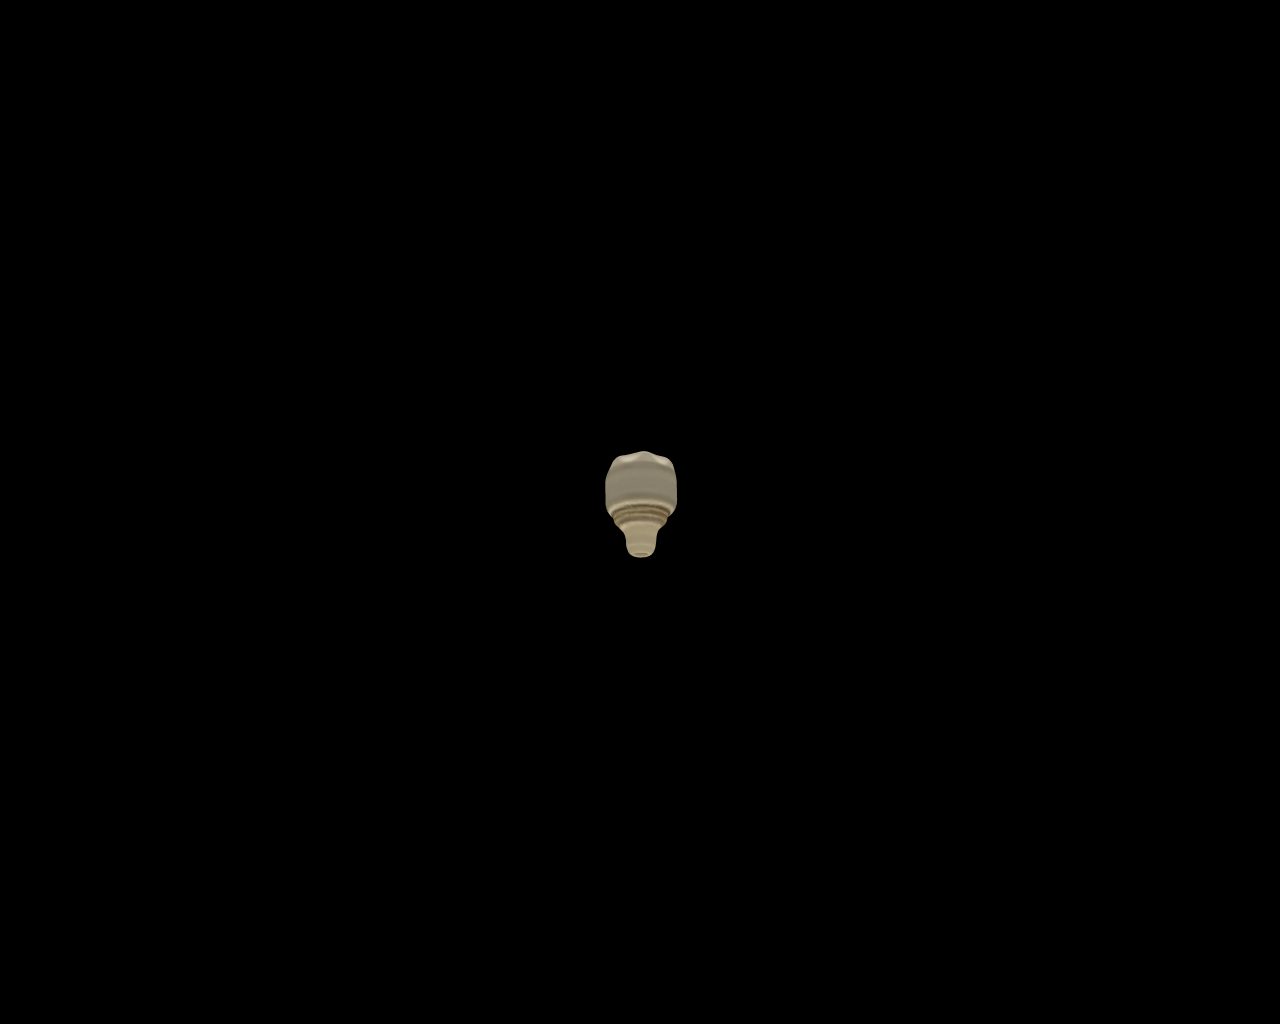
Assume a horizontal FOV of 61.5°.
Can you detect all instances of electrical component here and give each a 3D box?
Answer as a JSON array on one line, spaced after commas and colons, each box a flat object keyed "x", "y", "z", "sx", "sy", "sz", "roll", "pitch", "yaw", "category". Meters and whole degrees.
[{"x": 0.001, "y": -0.003, "z": 0.650, "sx": 0.043, "sy": 0.062, "sz": 0.043, "roll": 0, "pitch": -19, "yaw": 0, "category": "electrical component"}]
